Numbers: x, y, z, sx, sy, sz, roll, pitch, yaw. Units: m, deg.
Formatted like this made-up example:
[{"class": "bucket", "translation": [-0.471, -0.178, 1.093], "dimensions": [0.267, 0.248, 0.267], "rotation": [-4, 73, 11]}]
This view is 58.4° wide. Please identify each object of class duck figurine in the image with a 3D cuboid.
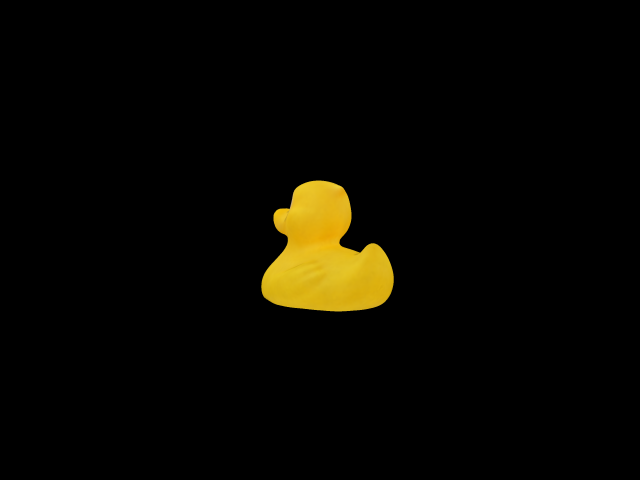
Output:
[{"class": "duck figurine", "translation": [0.004, 0.001, 0.400], "dimensions": [0.104, 0.086, 0.078], "rotation": [4, 6, 44]}]
